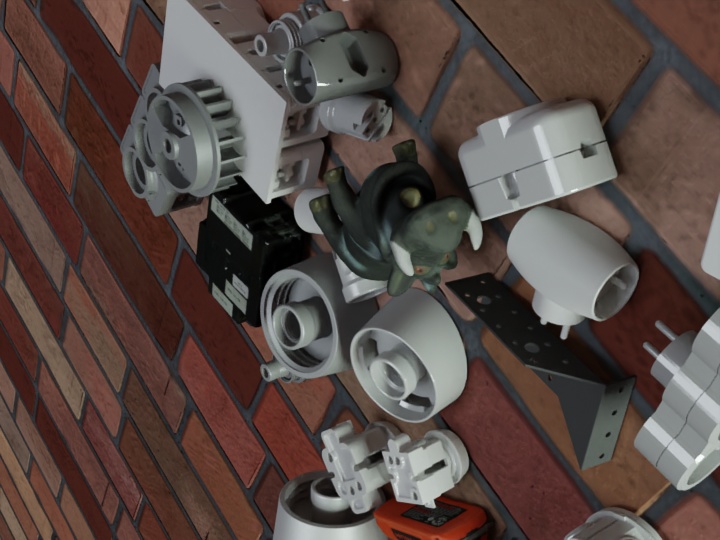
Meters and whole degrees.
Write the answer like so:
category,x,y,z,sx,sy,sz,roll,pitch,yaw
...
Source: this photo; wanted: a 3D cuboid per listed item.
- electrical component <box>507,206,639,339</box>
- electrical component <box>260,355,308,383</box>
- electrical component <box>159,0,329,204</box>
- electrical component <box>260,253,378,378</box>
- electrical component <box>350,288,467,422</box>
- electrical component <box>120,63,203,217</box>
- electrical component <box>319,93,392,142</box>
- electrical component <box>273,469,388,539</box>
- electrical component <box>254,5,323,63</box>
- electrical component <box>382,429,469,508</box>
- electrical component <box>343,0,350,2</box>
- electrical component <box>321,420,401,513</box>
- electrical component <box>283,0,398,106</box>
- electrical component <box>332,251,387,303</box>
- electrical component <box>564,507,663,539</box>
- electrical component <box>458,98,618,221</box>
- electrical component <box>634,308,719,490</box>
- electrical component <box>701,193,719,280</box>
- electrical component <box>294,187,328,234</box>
category,x,y,z,sx,sy,sz,roll,pitch,yaw
electrical component,0.136,0.010,0.710,0.077,0.043,0.079,39,136,37
electrical component,-0.064,0.087,1.016,0.048,0.062,0.048,30,130,44
electrical component,-0.099,-0.161,0.941,0.186,0.060,0.105,48,140,30
electrical component,-0.042,0.044,0.948,0.108,0.060,0.108,15,112,42
electrical component,0.042,0.072,0.880,0.099,0.064,0.099,27,135,30
electrical component,-0.187,-0.132,1.078,0.089,0.062,0.150,60,145,15
electrical component,-0.003,-0.123,0.844,0.046,0.040,0.040,27,127,40
electrical component,-0.026,0.226,0.998,0.108,0.108,0.060,26,121,46
electrical component,-0.054,-0.185,0.863,0.048,0.062,0.048,30,130,44
electrical component,0.056,0.161,0.890,0.048,0.055,0.066,-10,98,56
electrical component,-0.021,-0.265,0.774,0.121,0.063,0.078,53,143,24
electrical component,0.008,0.169,0.961,0.058,0.057,0.078,-31,80,56
electrical component,-0.021,-0.168,0.811,0.043,0.077,0.079,-35,77,56
electrical component,0.000,0.000,0.903,0.040,0.040,0.046,-33,74,56
electrical component,0.176,0.211,0.750,0.080,0.051,0.080,30,129,44
electrical component,0.111,-0.073,0.693,0.095,0.054,0.059,-16,93,56
electrical component,0.199,0.061,0.639,0.073,0.052,0.138,47,139,31
electrical component,0.233,-0.025,0.549,0.100,0.048,0.099,36,133,40
electrical component,-0.022,-0.049,0.907,0.078,0.040,0.040,10,114,53
